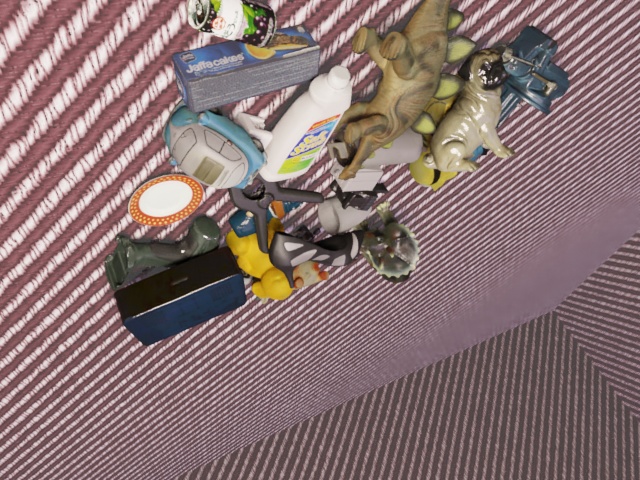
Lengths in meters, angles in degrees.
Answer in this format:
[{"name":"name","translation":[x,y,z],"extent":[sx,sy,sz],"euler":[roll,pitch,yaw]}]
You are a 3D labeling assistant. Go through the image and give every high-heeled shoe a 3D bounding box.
[{"name":"high-heeled shoe","translation":[-0.002,-0.003,1.085],"extent":[0.249,0.086,0.145],"euler":[-36,133,-33]}]

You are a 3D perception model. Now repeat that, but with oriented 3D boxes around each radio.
[{"name":"radio","translation":[-0.259,0.111,1.032],"extent":[0.230,0.073,0.131],"euler":[-22,149,-12]}]

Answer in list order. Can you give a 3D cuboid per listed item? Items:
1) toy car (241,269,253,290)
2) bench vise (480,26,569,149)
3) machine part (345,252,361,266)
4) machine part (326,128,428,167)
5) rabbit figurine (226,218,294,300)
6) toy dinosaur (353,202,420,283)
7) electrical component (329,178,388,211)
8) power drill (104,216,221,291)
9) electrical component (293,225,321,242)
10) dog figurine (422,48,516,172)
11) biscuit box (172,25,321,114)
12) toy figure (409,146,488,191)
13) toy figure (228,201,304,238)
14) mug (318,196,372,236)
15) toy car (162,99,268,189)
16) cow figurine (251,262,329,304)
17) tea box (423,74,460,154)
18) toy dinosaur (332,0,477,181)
[{"name":"toy car","translation":[-0.220,0.113,1.202],"extent":[0.073,0.056,0.201],"euler":[-46,170,28]},{"name":"bench vise","translation":[0.391,-0.291,1.081],"extent":[0.223,0.129,0.240],"euler":[1,132,-46]},{"name":"machine part","translation":[0.065,0.028,1.363],"extent":[0.039,0.084,0.138],"euler":[-51,165,-13]},{"name":"machine part","translation":[0.115,-0.184,1.049],"extent":[0.243,0.079,0.079],"euler":[-9,146,-31]},{"name":"rabbit figurine","translation":[-0.115,0.061,1.139],"extent":[0.122,0.173,0.162],"euler":[-22,147,-21]},{"name":"toy dinosaur","translation":[0.179,0.044,1.360],"extent":[0.131,0.192,0.404],"euler":[-29,151,3]},{"name":"electrical component","translation":[0.088,-0.104,1.159],"extent":[0.119,0.075,0.047],"euler":[-4,142,-44]},{"name":"power drill","translation":[-0.301,0.048,1.044],"extent":[0.207,0.086,0.232],"euler":[2,142,-37]},{"name":"electrical component","translation":[-0.052,0.006,1.245],"extent":[0.102,0.045,0.078],"euler":[-42,178,28]},{"name":"dog figurine","translation":[0.255,-0.231,0.968],"extent":[0.172,0.121,0.190],"euler":[-23,116,-4]},{"name":"biscuit box","translation":[-0.103,-0.245,0.764],"extent":[0.203,0.059,0.062],"euler":[-20,152,-17]},{"name":"toy figure","translation":[0.285,-0.186,1.200],"extent":[0.180,0.082,0.089],"euler":[-26,141,3]},{"name":"toy figure","translation":[-0.105,-0.058,1.070],"extent":[0.154,0.057,0.064],"euler":[-29,-172,-10]},{"name":"mug","translation":[0.059,-0.055,1.207],"extent":[0.107,0.081,0.109],"euler":[-22,152,-28]},{"name":"toy car","translation":[-0.163,-0.127,0.803],"extent":[0.161,0.103,0.109],"euler":[35,123,-19]},{"name":"cow figurine","translation":[-0.085,0.092,1.298],"extent":[0.195,0.085,0.127],"euler":[-17,176,-46]},{"name":"tea box","translation":[0.262,-0.246,1.089],"extent":[0.098,0.068,0.169],"euler":[-22,150,-12]},{"name":"toy dinosaur","translation":[0.149,-0.286,0.874],"extent":[0.198,0.105,0.471],"euler":[-2,132,-39]}]
